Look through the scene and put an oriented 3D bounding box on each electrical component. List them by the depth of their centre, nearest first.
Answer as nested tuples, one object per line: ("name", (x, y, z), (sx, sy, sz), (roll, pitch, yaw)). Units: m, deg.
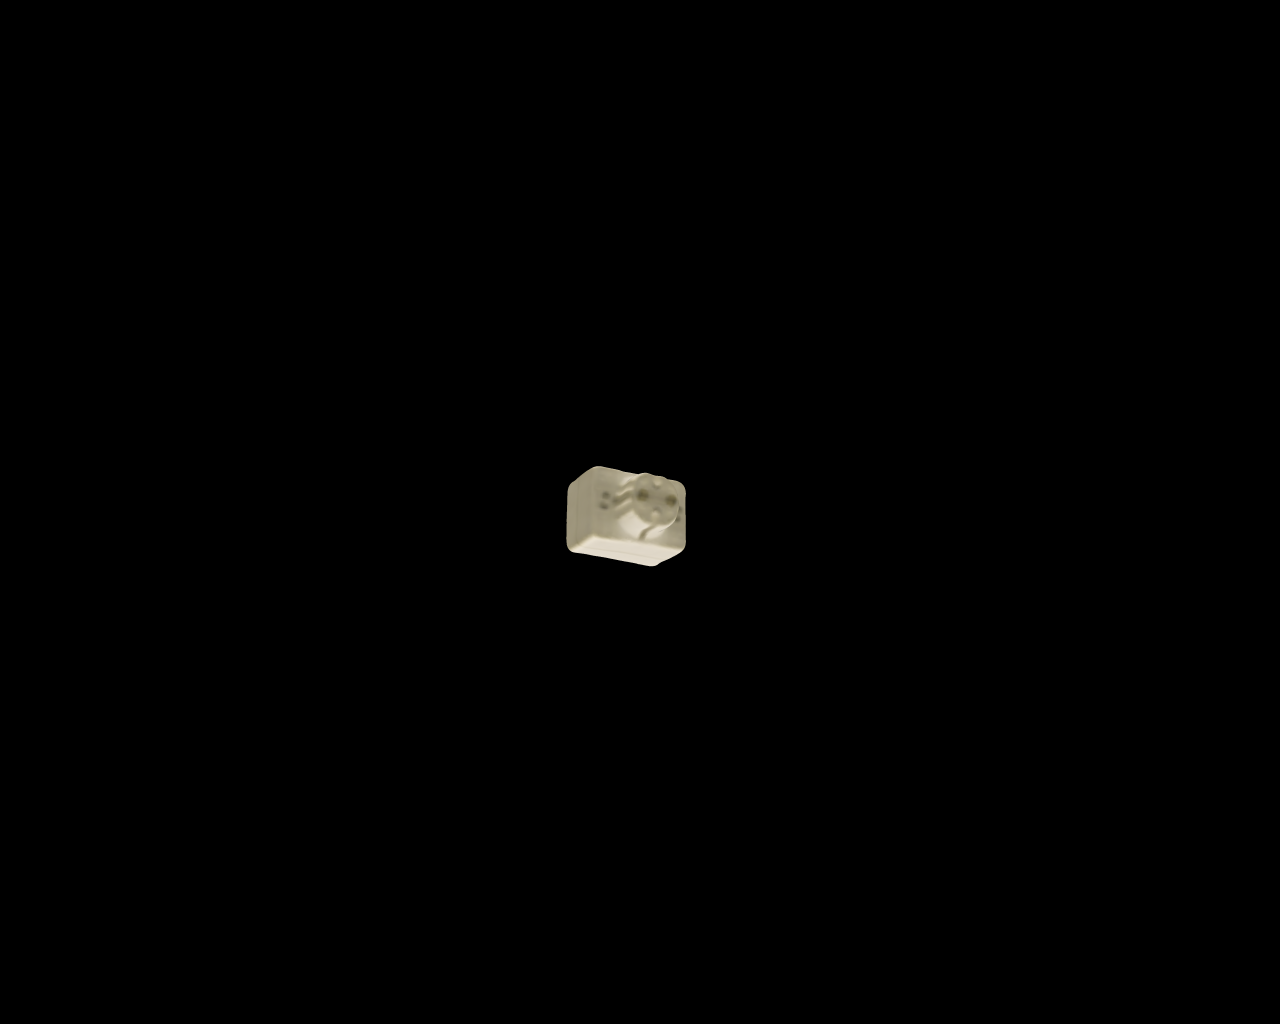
("electrical component", (0.001, -0.003, 0.650), (0.066, 0.047, 0.076), (11, -23, -27))
